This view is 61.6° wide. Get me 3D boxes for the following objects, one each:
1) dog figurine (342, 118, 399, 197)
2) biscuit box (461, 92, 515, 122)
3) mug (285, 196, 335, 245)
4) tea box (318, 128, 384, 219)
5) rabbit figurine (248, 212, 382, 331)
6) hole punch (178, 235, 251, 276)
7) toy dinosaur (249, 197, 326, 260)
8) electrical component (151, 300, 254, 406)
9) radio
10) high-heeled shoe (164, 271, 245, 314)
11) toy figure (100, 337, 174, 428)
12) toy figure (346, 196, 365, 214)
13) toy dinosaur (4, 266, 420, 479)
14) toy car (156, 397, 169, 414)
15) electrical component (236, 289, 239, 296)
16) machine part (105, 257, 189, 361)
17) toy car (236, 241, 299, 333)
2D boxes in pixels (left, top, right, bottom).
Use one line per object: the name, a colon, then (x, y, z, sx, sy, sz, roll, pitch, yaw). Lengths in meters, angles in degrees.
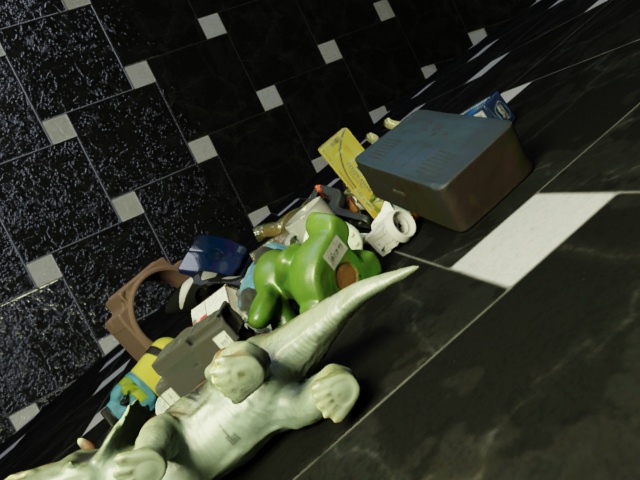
dog figurine: (0.145, -0.156, 1.169, 0.172, 0.121, 0.190, -32, 25, 53)
biscuit box: (0.244, -0.182, 0.953, 0.063, 0.059, 0.203, -46, 12, -35)
mug: (-0.002, -0.003, 0.919, 0.109, 0.107, 0.081, -51, 13, -33)
tea box: (0.074, -0.124, 1.005, 0.068, 0.169, 0.098, -40, 11, 7)
rabbit figurine: (-0.026, 0.060, 0.706, 0.170, 0.121, 0.159, -5, 55, 49)
hole punch: (-0.216, 0.051, 1.110, 0.116, 0.092, 0.142, -4, 40, 24)
toy dinosaur: (-0.048, -0.024, 1.233, 0.199, 0.105, 0.472, -30, 20, 9)
electrical component: (-0.130, 0.156, 0.643, 0.134, 0.115, 0.058, -36, 8, 10)
radio: (0.153, -0.101, 0.708, 0.131, 0.073, 0.230, -39, 28, -7)
high-heeled shoe: (-0.165, 0.111, 0.977, 0.249, 0.086, 0.145, -28, 38, 1)
toy figure: (-0.307, 0.252, 0.953, 0.180, 0.089, 0.082, -42, 14, -29)
toy figure: (0.085, -0.080, 1.098, 0.154, 0.064, 0.058, -42, 46, 13)
toy dinosaur: (-0.085, 0.156, 0.497, 0.405, 0.131, 0.192, -34, 9, -9)
toy car: (-0.197, 0.208, 0.786, 0.073, 0.056, 0.202, -40, 17, -2)
electrical component: (-0.097, 0.101, 0.897, 0.094, 0.021, 0.063, 33, 65, 34)
machine part: (-0.322, 0.153, 1.124, 0.087, 0.201, 0.201, -29, 13, 45)
toy car: (-0.071, 0.089, 0.821, 0.162, 0.109, 0.102, -70, 5, -45)
